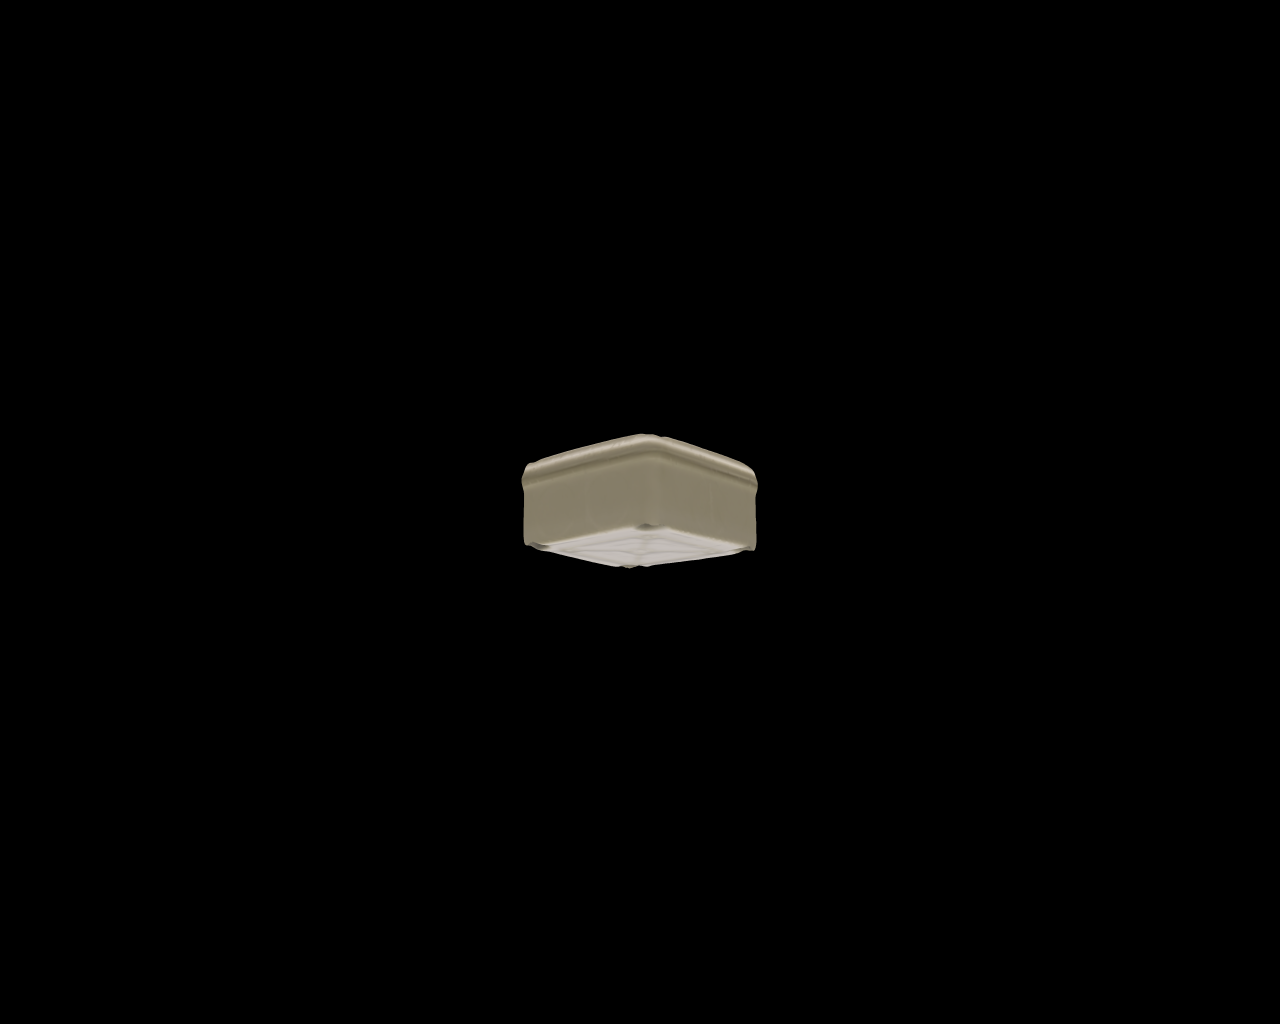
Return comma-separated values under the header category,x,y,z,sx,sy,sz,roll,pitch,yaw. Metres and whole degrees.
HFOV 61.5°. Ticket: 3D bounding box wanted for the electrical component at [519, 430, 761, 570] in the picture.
category,x,y,z,sx,sy,sz,roll,pitch,yaw
electrical component,0.001,-0.003,0.650,0.108,0.056,0.109,-11,-17,38
